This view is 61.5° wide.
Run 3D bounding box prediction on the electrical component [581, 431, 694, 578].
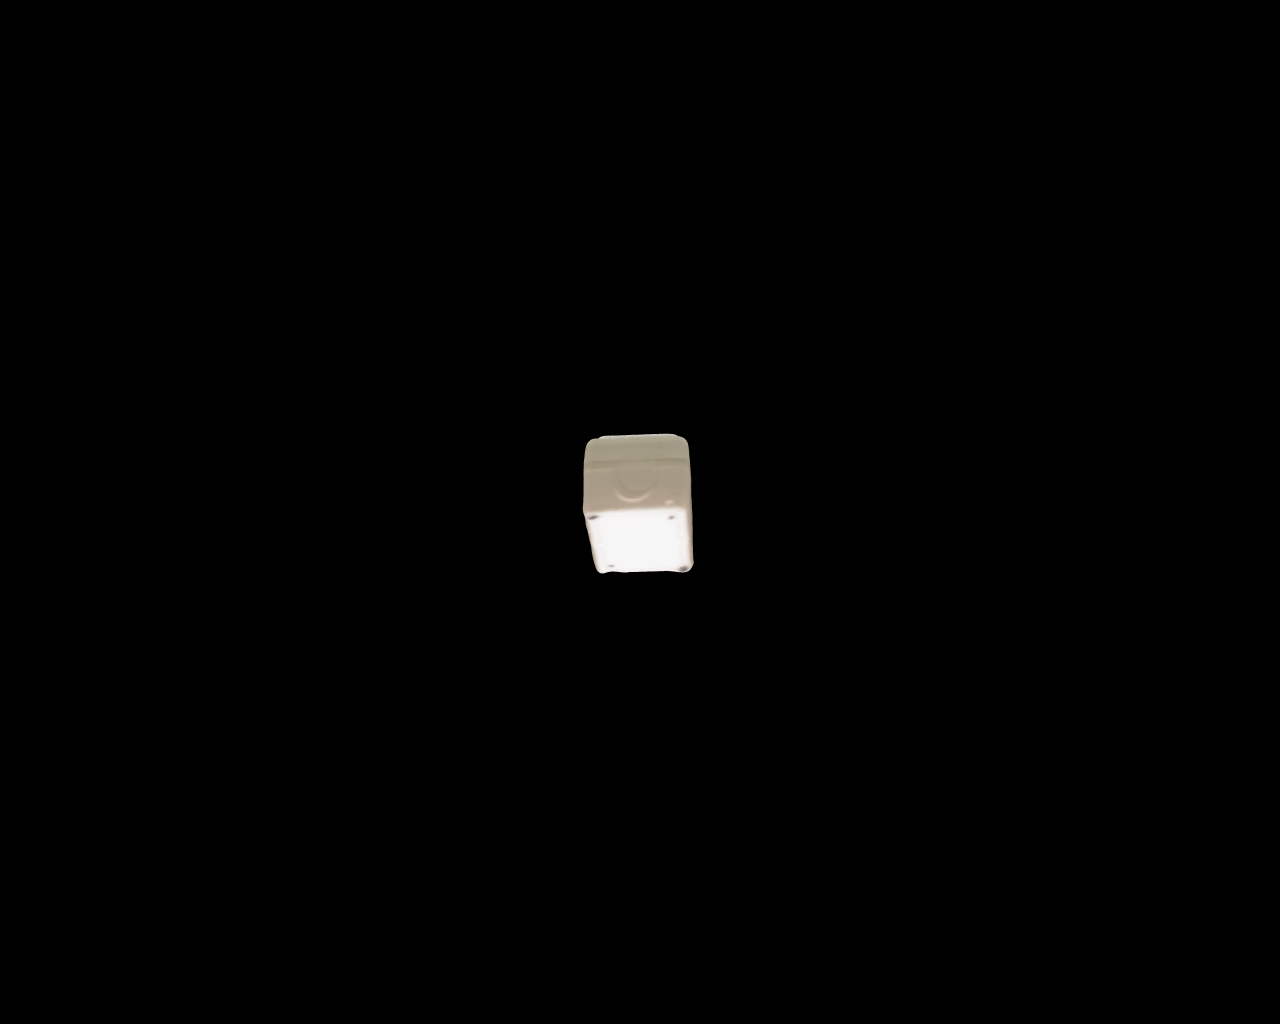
[{"bbox_3d":[0.001,-0.003,0.650,0.062,0.061,0.096,-2,-31,3],"label":"electrical component"}]
